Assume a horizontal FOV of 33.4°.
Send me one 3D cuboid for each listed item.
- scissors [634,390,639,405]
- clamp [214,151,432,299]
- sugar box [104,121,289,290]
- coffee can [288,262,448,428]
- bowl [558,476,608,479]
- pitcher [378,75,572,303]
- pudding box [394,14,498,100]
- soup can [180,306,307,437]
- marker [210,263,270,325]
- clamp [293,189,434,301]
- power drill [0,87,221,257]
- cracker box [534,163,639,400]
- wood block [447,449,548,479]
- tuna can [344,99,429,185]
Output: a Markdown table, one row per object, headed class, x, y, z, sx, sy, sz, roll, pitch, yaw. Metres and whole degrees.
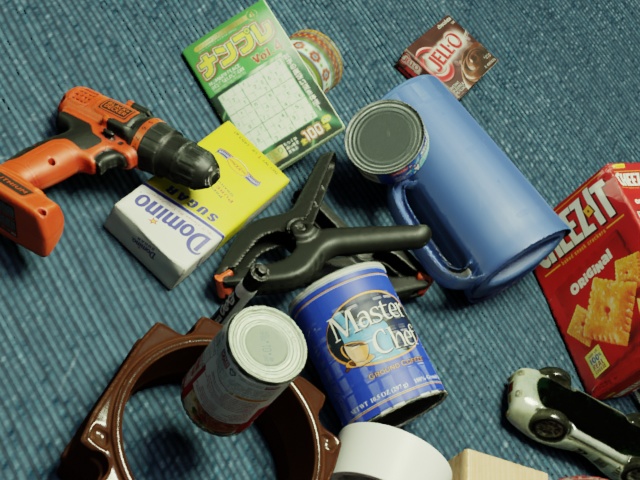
| class | x | y | z | sx | sy | sz | roll | pitch | yaw |
| --- | --- | --- | --- | --- | --- | --- | --- | --- | --- |
| scissors | 0.390 | 0.262 | 1.161 | 0.202 | 0.016 | 0.096 | 50 | 48 | 8 |
| clamp | -0.007 | 0.001 | 1.045 | 0.209 | 0.036 | 0.165 | -36 | 52 | -27 |
| sugar box | -0.118 | -0.038 | 1.051 | 0.093 | 0.048 | 0.176 | 43 | 47 | 3 |
| coffee can | 0.044 | 0.106 | 1.008 | 0.102 | 0.103 | 0.140 | -11 | 66 | -35 |
| bowl | 0.252 | 0.283 | 0.981 | 0.162 | 0.055 | 0.162 | -3 | 55 | 5 |
| pitcher | 0.145 | -0.058 | 1.168 | 0.243 | 0.145 | 0.149 | 55 | 9 | 18 |
| pudding box | 0.159 | -0.223 | 1.345 | 0.090 | 0.039 | 0.113 | 44 | 48 | 3 |
| soup can | -0.061 | 0.103 | 0.834 | 0.068 | 0.102 | 0.068 | 15 | 52 | -21 |
| marker | -0.075 | 0.056 | 0.960 | 0.020 | 0.121 | 0.020 | 16 | 52 | -21 |
| clamp | 0.036 | 0.011 | 1.113 | 0.171 | 0.039 | 0.120 | 16 | 57 | -17 |
| power drill | -0.209 | -0.061 | 0.972 | 0.185 | 0.057 | 0.187 | 26 | 43 | 23 |
| cracker box | 0.327 | 0.046 | 1.174 | 0.071 | 0.164 | 0.214 | -2 | 61 | -34 |
| wood block | 0.143 | 0.304 | 0.938 | 0.090 | 0.090 | 0.206 | 20 | 52 | -17 |
| tuna can | 0.071 | -0.102 | 1.118 | 0.086 | 0.033 | 0.086 | -6 | 68 | 16 |
